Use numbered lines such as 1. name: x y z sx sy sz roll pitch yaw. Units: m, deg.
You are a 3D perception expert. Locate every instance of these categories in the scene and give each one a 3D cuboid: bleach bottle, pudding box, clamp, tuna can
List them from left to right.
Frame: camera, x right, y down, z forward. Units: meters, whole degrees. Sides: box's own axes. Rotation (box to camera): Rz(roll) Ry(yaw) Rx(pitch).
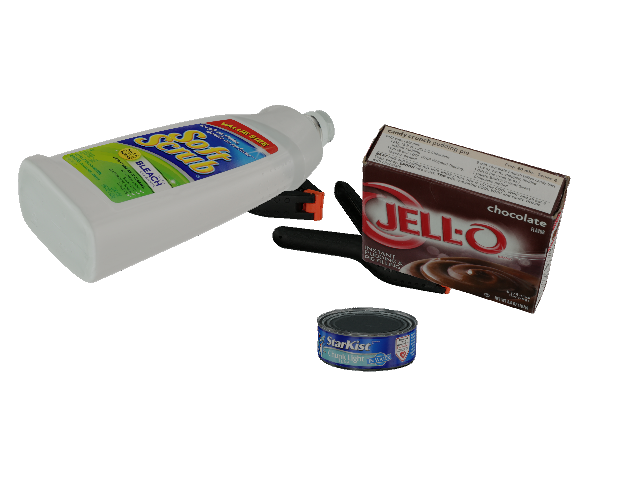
1. bleach bottle: -0.094 -0.055 0.815 0.250 0.068 0.103 -26 53 -36
2. clamp: -0.077 -0.050 1.036 0.172 0.039 0.120 19 32 39
3. tuna can: 0.039 0.084 0.911 0.086 0.034 0.086 0 11 0
4. clamp: 0.058 0.007 1.255 0.210 0.036 0.164 32 38 23
5. pudding box: 0.080 -0.012 0.617 0.113 0.039 0.090 16 -35 14
